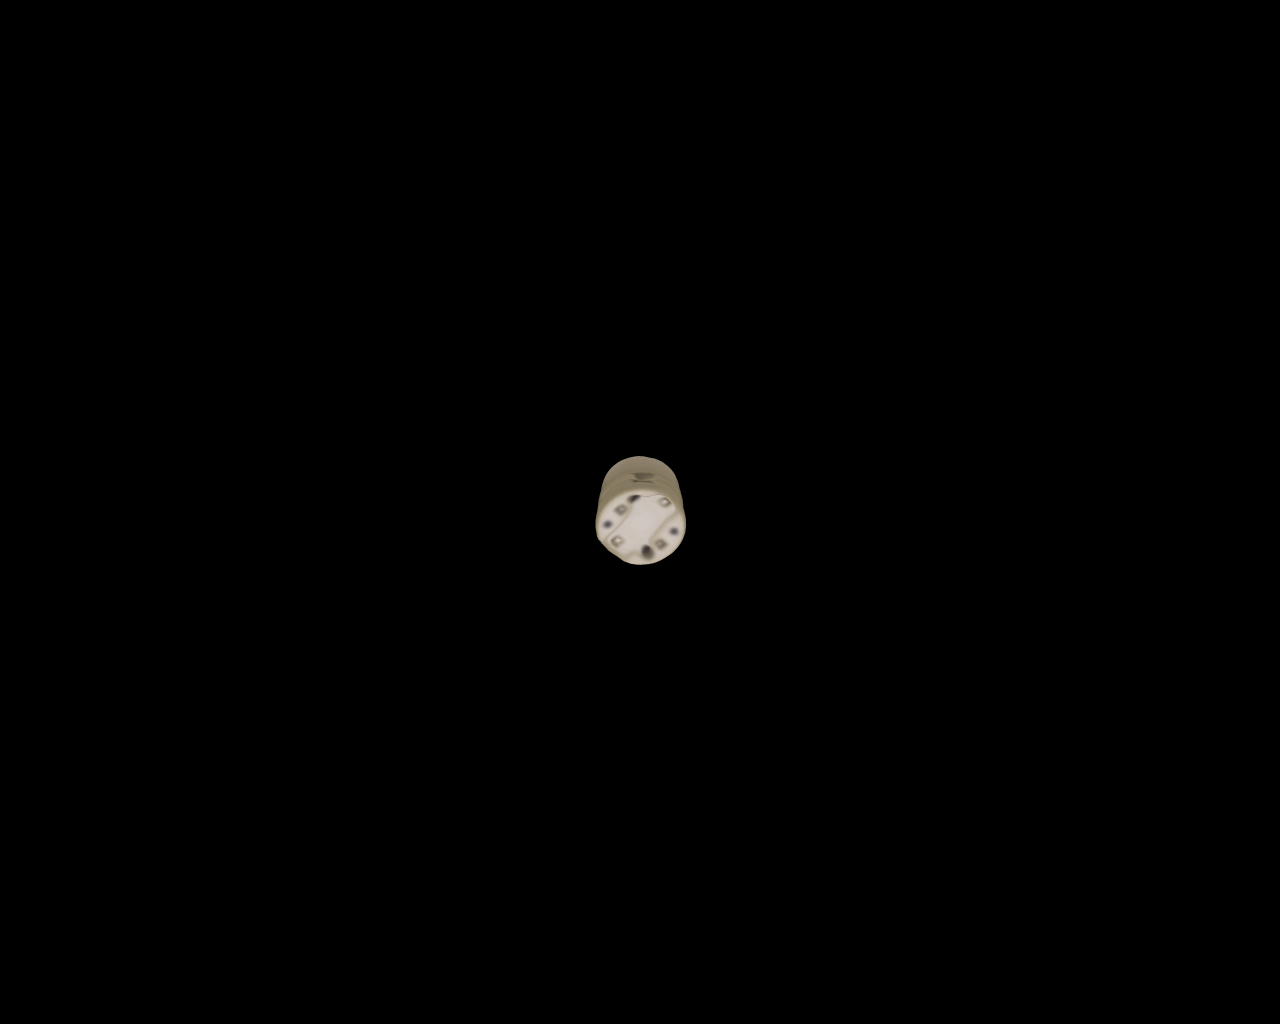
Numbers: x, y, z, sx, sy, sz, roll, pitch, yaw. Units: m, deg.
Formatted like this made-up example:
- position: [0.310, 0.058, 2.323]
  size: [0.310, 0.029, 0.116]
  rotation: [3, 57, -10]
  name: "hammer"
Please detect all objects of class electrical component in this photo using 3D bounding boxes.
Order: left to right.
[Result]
- position: [0.001, -0.003, 0.650]
  size: [0.055, 0.055, 0.047]
  rotation: [0, 32, 0]
  name: "electrical component"
